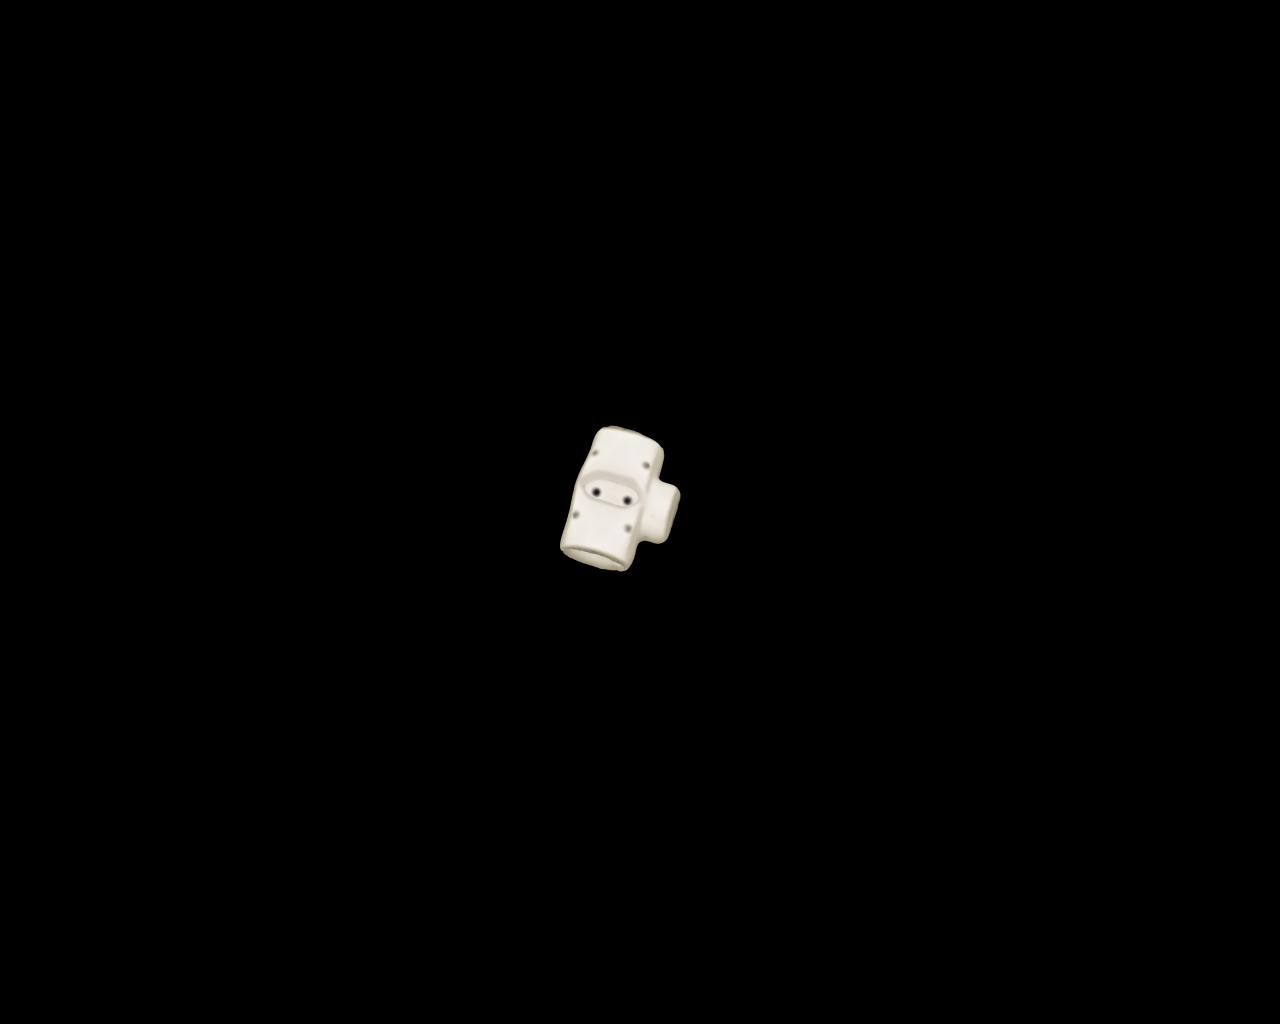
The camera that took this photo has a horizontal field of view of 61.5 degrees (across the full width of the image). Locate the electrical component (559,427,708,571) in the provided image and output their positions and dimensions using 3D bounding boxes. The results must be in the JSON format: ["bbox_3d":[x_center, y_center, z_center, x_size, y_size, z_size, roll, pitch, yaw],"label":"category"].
[{"bbox_3d":[0.001,-0.003,0.650,0.079,0.077,0.043,17,-15,5],"label":"electrical component"}]
